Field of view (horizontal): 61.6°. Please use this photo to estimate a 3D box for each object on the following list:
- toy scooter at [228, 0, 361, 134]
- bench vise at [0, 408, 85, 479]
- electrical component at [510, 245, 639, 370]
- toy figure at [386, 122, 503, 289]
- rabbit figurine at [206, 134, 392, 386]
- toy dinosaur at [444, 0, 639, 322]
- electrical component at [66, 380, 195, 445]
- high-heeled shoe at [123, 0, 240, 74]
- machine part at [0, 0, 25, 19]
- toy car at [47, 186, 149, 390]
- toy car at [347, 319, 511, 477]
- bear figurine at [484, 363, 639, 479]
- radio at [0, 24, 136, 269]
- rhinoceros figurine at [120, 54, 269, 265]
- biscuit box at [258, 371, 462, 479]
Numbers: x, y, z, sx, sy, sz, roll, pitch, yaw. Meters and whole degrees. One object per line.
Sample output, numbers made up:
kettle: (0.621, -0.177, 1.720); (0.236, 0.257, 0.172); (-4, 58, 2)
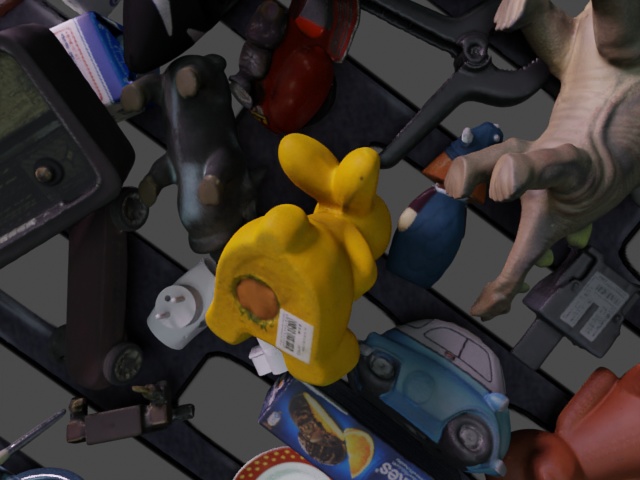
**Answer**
toy scooter: (-0.021, -0.166, 0.407); (0.075, 0.135, 0.183); (35, 113, 19)
bench vise: (-0.224, 0.261, 0.451); (0.224, 0.129, 0.240); (20, 133, 24)
electrical component: (0.225, 0.068, 0.486); (0.075, 0.048, 0.119); (41, 94, -2)
toy figure: (0.110, -0.033, 0.472); (0.058, 0.064, 0.154); (28, 91, 36)
rabbit figurine: (-0.001, -0.001, 0.427); (0.122, 0.173, 0.162); (16, 119, 31)
toy dinosaur: (0.237, -0.141, 0.418); (0.198, 0.105, 0.471); (17, 102, -26)
electrical component: (-0.176, 0.157, 0.491); (0.102, 0.078, 0.045); (-14, 76, 9)
high-heeled shoe: (-0.048, -0.220, 0.415); (0.145, 0.086, 0.249); (7, 66, 20)
machine part: (-0.295, -0.242, 0.388); (0.201, 0.201, 0.087); (-32, 92, 5)
toy car: (-0.197, 0.034, 0.484); (0.089, 0.053, 0.202); (7, 95, 30)
toy car: (0.104, 0.125, 0.475); (0.162, 0.109, 0.103); (38, 72, 11)
bear figurine: (0.232, 0.181, 0.461); (0.196, 0.131, 0.120); (-20, 67, -1)
radio: (-0.264, -0.044, 0.400); (0.230, 0.073, 0.131); (-28, 117, 9)
rhinoceros figurine: (-0.093, -0.057, 0.450); (0.073, 0.112, 0.190); (-9, 102, 20)
biscuit box: (0.041, 0.193, 0.495); (0.203, 0.063, 0.059); (38, 97, -2)
